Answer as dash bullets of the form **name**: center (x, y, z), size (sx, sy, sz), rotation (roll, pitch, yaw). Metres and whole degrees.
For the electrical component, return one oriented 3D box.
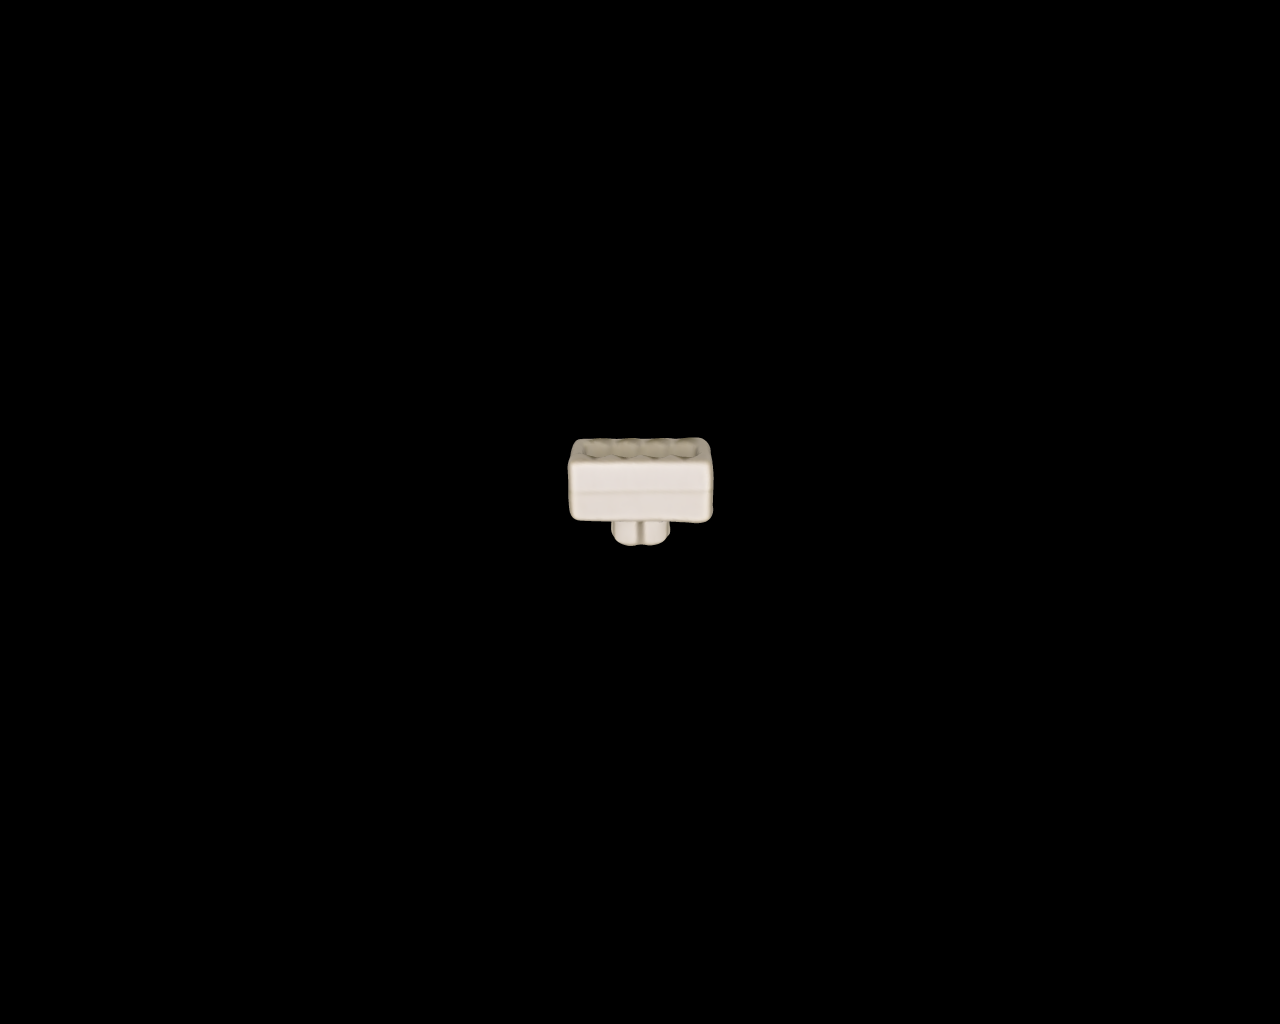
- **electrical component**: center (0.001, -0.003, 0.650), size (0.083, 0.075, 0.047), rotation (0, 21, 0)
